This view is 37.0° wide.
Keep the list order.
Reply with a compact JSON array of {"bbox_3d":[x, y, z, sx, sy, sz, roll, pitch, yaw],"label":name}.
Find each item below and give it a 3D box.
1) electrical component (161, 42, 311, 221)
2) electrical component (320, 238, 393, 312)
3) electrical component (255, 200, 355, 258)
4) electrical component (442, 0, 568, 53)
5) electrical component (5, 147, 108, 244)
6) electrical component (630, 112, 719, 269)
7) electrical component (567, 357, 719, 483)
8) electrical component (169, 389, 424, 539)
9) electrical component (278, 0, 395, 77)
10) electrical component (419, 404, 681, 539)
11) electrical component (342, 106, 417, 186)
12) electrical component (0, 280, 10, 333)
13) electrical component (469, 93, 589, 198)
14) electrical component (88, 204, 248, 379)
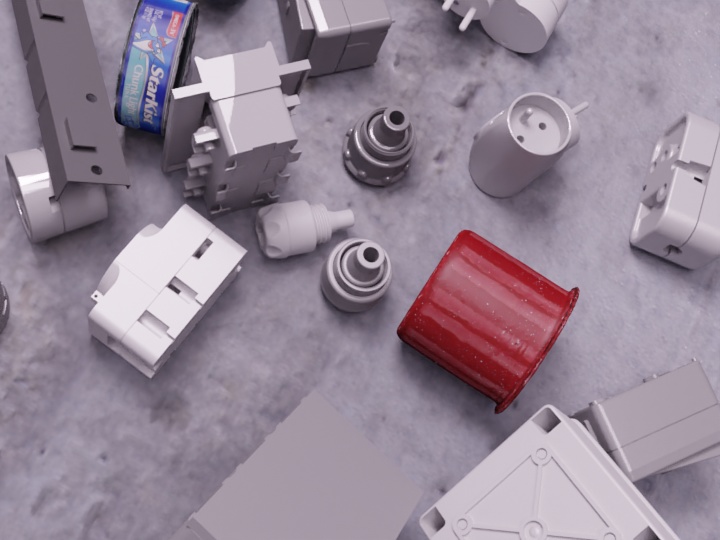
[{"bbox_3d":[-0.074,-0.078,0.646,0.079,0.121,0.063,-16,80,-17],"label":"electrical component"},{"bbox_3d":[0.000,0.000,0.670,0.043,0.062,0.043,4,72,-12],"label":"electrical component"},{"bbox_3d":[-0.034,-0.028,0.686,0.061,0.035,0.035,-11,76,-19],"label":"electrical component"},{"bbox_3d":[0.080,-0.196,0.732,0.138,0.052,0.073,42,67,-28],"label":"electrical component"},{"bbox_3d":[-0.183,-0.049,0.649,0.047,0.055,0.055,-18,78,-21],"label":"electrical component"},{"bbox_3d":[0.233,-0.053,0.743,0.059,0.053,0.095,22,70,-5],"label":"electrical component"},{"bbox_3d":[0.175,0.104,0.678,0.096,0.061,0.061,-20,79,-18],"label":"electrical component"},{"bbox_3d":[-0.038,0.142,0.573,0.089,0.061,0.150,43,27,3],"label":"electrical component"},{"bbox_3d":[-0.025,-0.187,0.722,0.061,0.061,0.096,-15,77,-16],"label":"electrical component"},{"bbox_3d":[0.108,0.153,0.609,0.109,0.056,0.108,-43,53,8],"label":"electrical component"},{"bbox_3d":[0.017,-0.086,0.700,0.048,0.062,0.048,4,72,-12],"label":"electrical component"},{"bbox_3d":[-0.233,0.016,0.621,0.055,0.047,0.055,4,73,-12],"label":"electrical component"},{"bbox_3d":[0.119,-0.090,0.717,0.079,0.077,0.044,-31,82,-20],"label":"electrical component"},{"bbox_3d":[-0.119,0.011,0.646,0.056,0.050,0.089,38,69,0],"label":"electrical component"}]
